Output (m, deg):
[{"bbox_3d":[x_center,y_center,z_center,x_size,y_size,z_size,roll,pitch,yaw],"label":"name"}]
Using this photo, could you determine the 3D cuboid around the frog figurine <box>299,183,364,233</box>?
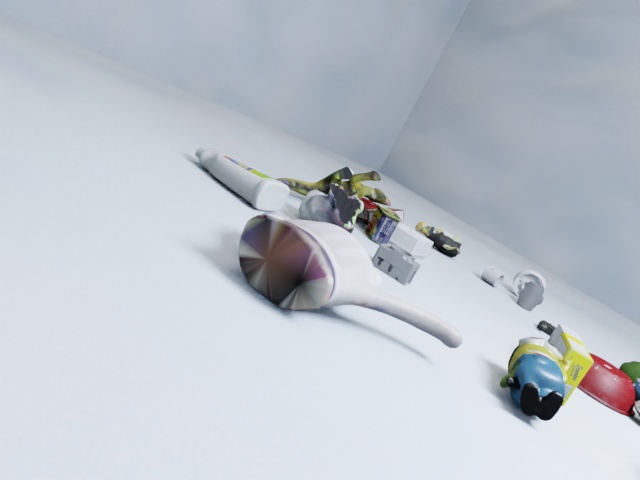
[{"bbox_3d":[0.004,-0.058,1.157,0.137,0.123,0.158,3,-10,-44],"label":"frog figurine"}]

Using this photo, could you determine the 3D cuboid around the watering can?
[{"bbox_3d":[0.028,0.051,0.716,0.351,0.103,0.224,34,15,25],"label":"watering can"}]

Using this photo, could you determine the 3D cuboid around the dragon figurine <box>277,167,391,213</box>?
[{"bbox_3d":[0.021,-0.138,1.454,0.410,0.122,0.243,6,0,-15],"label":"dragon figurine"}]
